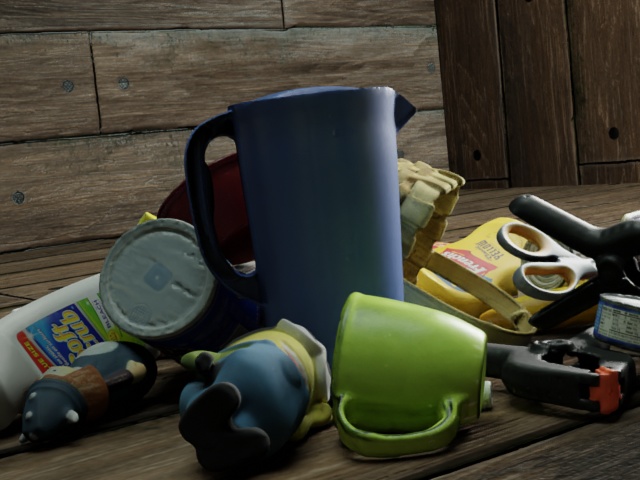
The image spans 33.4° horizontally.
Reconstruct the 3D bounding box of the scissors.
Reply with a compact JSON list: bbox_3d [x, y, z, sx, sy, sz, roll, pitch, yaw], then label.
[{"bbox_3d":[0.239,0.014,0.998,0.201,0.096,0.016,-10,-36,-43],"label":"scissors"}]

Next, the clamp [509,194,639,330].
[{"bbox_3d":[0.230,0.012,0.855,0.172,0.120,0.039,-10,23,37],"label":"clamp"}]

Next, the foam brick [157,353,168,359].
[{"bbox_3d":[-0.158,0.092,1.095,0.078,0.051,0.053,-6,6,-4],"label":"foam brick"}]

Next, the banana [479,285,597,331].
[{"bbox_3d":[0.254,0.067,1.026,0.197,0.037,0.070,-4,-25,-15],"label":"banana"}]

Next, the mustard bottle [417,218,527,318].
[{"bbox_3d":[0.151,0.041,1.131,0.191,0.058,0.096,-23,45,-26],"label":"mustard bottle"}]

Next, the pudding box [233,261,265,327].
[{"bbox_3d":[-0.049,0.064,1.062,0.039,0.090,0.113,-1,7,37],"label":"pudding box"}]

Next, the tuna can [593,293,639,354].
[{"bbox_3d":[0.247,0.064,0.788,0.086,0.034,0.086,9,5,-1],"label":"tuna can"}]

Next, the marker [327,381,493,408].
[{"bbox_3d":[0.063,0.114,0.769,0.121,0.020,0.020,-5,5,13],"label":"marker"}]

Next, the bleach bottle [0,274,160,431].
[{"bbox_3d":[-0.228,0.103,0.898,0.068,0.102,0.250,-22,6,22],"label":"bleach bottle"}]

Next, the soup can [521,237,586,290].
[{"bbox_3d":[0.259,0.025,1.068,0.102,0.068,0.069,8,-4,-35],"label":"soup can"}]

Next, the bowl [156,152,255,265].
[{"bbox_3d":[-0.070,-0.023,1.009,0.162,0.055,0.162,-23,-21,-10],"label":"bowl"}]

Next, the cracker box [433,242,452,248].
[{"bbox_3d":[0.047,0.048,1.251,0.213,0.072,0.164,-8,4,-13],"label":"cracker box"}]

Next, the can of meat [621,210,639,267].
[{"bbox_3d":[0.335,-0.003,0.980,0.084,0.057,0.101,-7,2,35],"label":"can of meat"}]

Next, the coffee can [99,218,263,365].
[{"bbox_3d":[-0.117,0.052,0.931,0.103,0.103,0.140,-5,-20,12],"label":"coffee can"}]

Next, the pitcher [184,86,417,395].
[{"bbox_3d":[-0.006,0.001,0.851,0.149,0.243,0.144,-2,6,35],"label":"pitcher"}]

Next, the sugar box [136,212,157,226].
[{"bbox_3d":[-0.123,0.036,1.140,0.176,0.048,0.093,33,-3,-8],"label":"sugar box"}]

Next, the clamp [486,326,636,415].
[{"bbox_3d":[0.181,0.092,0.794,0.164,0.036,0.210,-4,4,-15],"label":"clamp"}]
